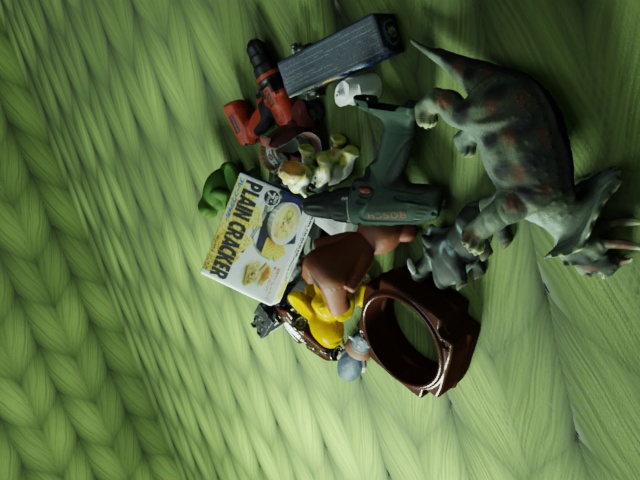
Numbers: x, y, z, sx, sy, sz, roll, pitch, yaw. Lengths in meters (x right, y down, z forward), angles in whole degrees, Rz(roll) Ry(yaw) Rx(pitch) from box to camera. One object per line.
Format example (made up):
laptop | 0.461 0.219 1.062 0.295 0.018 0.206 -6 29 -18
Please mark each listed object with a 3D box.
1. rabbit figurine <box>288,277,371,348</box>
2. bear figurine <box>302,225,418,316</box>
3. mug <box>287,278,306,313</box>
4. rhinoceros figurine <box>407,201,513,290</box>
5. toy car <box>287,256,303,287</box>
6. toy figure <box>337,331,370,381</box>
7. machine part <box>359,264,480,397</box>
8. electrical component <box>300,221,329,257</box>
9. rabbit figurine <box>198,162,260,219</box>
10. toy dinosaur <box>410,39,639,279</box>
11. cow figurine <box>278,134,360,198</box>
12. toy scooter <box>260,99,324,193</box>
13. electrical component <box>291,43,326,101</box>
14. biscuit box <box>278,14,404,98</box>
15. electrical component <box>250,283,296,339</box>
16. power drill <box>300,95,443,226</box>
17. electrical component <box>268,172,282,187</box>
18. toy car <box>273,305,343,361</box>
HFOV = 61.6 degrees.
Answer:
rabbit figurine | 0.014 0.136 1.069 0.163 0.122 0.173 26 124 26
bear figurine | 0.067 0.021 0.938 0.120 0.196 0.131 48 164 24
mug | -0.008 0.146 1.183 0.107 0.081 0.109 38 161 22
rhinoceros figurine | 0.204 0.017 0.826 0.112 0.073 0.190 53 143 15
toy car | -0.093 0.075 1.263 0.073 0.056 0.201 59 145 9
toy figure | 0.075 0.240 1.142 0.058 0.064 0.154 -96 18 -48
machine part | 0.167 0.162 0.952 0.201 0.087 0.201 35 134 36
electrical component | -0.002 -0.003 1.105 0.075 0.048 0.119 36 135 35
rabbit figurine | -0.189 -0.098 1.239 0.170 0.121 0.159 47 121 48
toy dinosaur | 0.243 -0.121 0.666 0.192 0.131 0.404 -28 83 43
cow figurine | -0.010 -0.117 0.943 0.068 0.167 0.098 43 139 26
toy scooter | -0.048 -0.162 0.995 0.075 0.135 0.183 23 129 44
electrical component | -0.024 -0.301 0.958 0.078 0.045 0.102 9 117 48
biscuit box | 0.029 -0.287 0.845 0.203 0.059 0.062 -11 102 40
electrical component | -0.095 0.163 1.269 0.058 0.115 0.134 50 142 14
power drill | 0.081 -0.118 0.840 0.232 0.086 0.207 10 107 16
electrical component | -0.085 -0.121 1.166 0.063 0.021 0.093 38 136 33
toy car | -0.029 0.211 1.195 0.089 0.053 0.202 17 157 51
